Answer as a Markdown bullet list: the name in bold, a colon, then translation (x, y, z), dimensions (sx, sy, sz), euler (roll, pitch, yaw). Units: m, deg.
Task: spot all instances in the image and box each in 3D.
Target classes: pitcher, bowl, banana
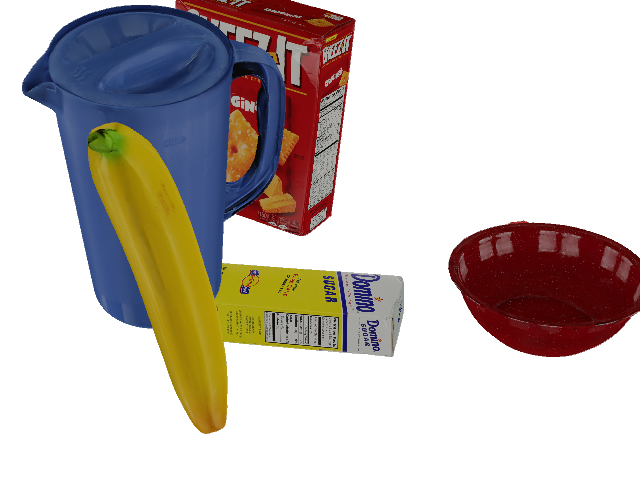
- **pitcher**: translation (-0.122, -0.050, 0.831), dimensions (0.149, 0.243, 0.144), euler (22, 46, 19)
- **bowl**: translation (0.182, 0.046, 0.863), dimensions (0.162, 0.055, 0.162), euler (1, 30, 0)
- **banana**: translation (-0.085, 0.013, 0.558), dimensions (0.037, 0.198, 0.069), euler (-9, 36, 12)

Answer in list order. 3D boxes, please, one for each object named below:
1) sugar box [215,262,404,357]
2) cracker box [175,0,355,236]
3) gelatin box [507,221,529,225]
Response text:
- **sugar box**: translation (-0.016, 0.060, 0.958), dimensions (0.176, 0.048, 0.093), euler (1, 22, 10)
- **cracker box**: translation (-0.064, -0.127, 1.044), dimensions (0.164, 0.214, 0.072), euler (20, 34, 21)
- **gelatin box**: translation (0.231, 0.033, 1.175), dimensions (0.030, 0.089, 0.073), euler (-9, 30, -21)
